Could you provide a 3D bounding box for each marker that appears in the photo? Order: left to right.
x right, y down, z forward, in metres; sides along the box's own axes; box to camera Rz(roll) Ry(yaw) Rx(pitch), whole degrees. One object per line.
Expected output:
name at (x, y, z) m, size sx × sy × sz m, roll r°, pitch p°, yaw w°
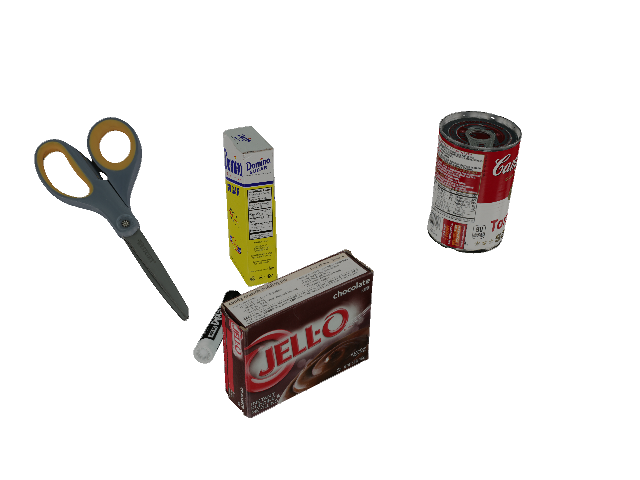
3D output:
marker at (-0.096, 0.079, 1.017) m, size 0.020 × 0.020 × 0.121 m, roll 0°, pitch 23°, yaw 11°

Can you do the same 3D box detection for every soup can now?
soup can at (0.128, -0.049, 0.901) m, size 0.068 × 0.102 × 0.068 m, roll 3°, pitch 32°, yaw -2°

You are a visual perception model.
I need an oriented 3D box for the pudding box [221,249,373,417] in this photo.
pudding box at (-0.016, 0.067, 0.778) m, size 0.113 × 0.090 × 0.039 m, roll -25°, pitch 46°, yaw -28°

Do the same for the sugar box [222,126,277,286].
sugar box at (-0.087, -0.042, 1.310) m, size 0.048 × 0.176 × 0.093 m, roll -12°, pitch 26°, yaw -17°

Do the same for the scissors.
scissors at (-0.148, -0.029, 0.865) m, size 0.202 × 0.096 × 0.016 m, roll 38°, pitch -19°, yaw 18°
